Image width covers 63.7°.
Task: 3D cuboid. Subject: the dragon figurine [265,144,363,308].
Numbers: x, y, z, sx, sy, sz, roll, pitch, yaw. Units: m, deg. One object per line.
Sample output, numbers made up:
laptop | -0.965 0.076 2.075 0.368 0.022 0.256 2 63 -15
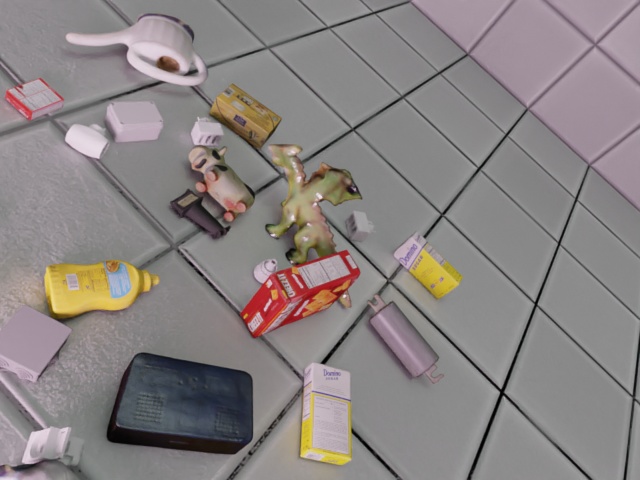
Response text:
dragon figurine | 0.004 -0.061 1.204 0.414 0.238 0.123 50 39 13

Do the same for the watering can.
watering can | -0.458 -0.517 1.350 0.346 0.102 0.230 16 47 -25

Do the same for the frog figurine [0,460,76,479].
frog figurine | -0.360 0.376 0.665 0.161 0.136 0.122 39 11 26
